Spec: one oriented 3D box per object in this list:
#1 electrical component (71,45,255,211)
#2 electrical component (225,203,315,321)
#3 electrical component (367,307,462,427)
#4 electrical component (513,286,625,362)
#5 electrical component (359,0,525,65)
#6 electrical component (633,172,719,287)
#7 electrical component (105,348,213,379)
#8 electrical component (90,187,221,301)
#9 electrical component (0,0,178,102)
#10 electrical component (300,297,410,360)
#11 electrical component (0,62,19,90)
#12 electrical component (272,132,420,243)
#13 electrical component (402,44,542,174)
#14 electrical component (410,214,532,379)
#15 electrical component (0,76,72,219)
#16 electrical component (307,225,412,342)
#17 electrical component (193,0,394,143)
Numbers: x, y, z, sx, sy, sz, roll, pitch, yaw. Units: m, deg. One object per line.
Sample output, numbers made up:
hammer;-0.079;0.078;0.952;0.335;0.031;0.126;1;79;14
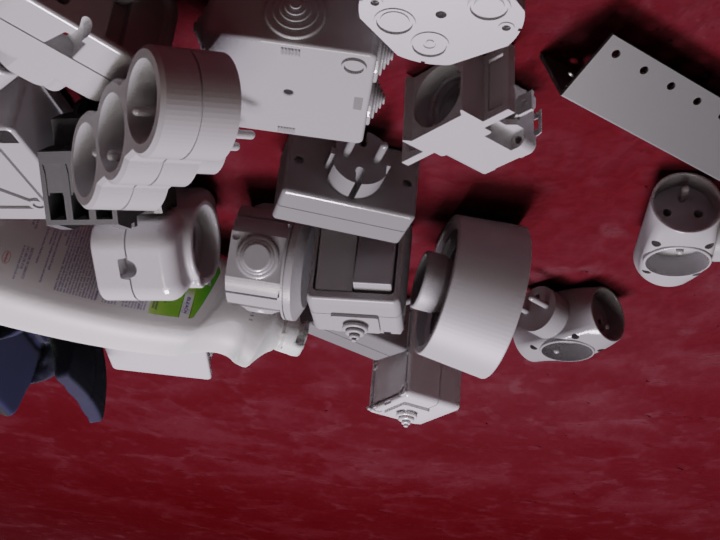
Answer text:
electrical component;-0.091;-0.068;0.545;0.074;0.052;0.138;0;167;-32
electrical component;-0.059;-0.007;0.742;0.051;0.080;0.080;9;155;7
electrical component;0.049;0.086;0.891;0.061;0.096;0.062;19;152;-25
electrical component;0.149;0.037;0.827;0.079;0.044;0.077;26;148;-35
electrical component;0.038;-0.135;0.485;0.080;0.051;0.080;5;155;2
electrical component;0.220;-0.023;0.685;0.079;0.044;0.077;2;154;7
electrical component;-0.171;0.053;0.928;0.100;0.048;0.099;7;155;-1
electrical component;-0.130;-0.019;0.715;0.059;0.095;0.053;0;112;12
electrical component;-0.148;-0.129;0.536;0.059;0.053;0.095;-19;145;41
electrical component;0.009;0.030;0.840;0.083;0.047;0.076;25;149;-34
electrical component;-0.224;-0.128;0.553;0.095;0.053;0.059;27;148;-37
electrical component;-0.004;-0.060;0.655;0.083;0.047;0.075;11;154;-11
electrical component;0.062;-0.085;0.594;0.064;0.042;0.081;23;151;-35
electrical component;0.069;0.014;0.730;0.060;0.108;0.108;16;154;-6
electrical component;-0.231;-0.079;0.656;0.109;0.056;0.108;1;154;11
electrical component;0.000;0.000;0.723;0.062;0.096;0.061;3;154;7
electrical component;-0.034;-0.110;0.554;0.100;0.048;0.099;8;156;-2
